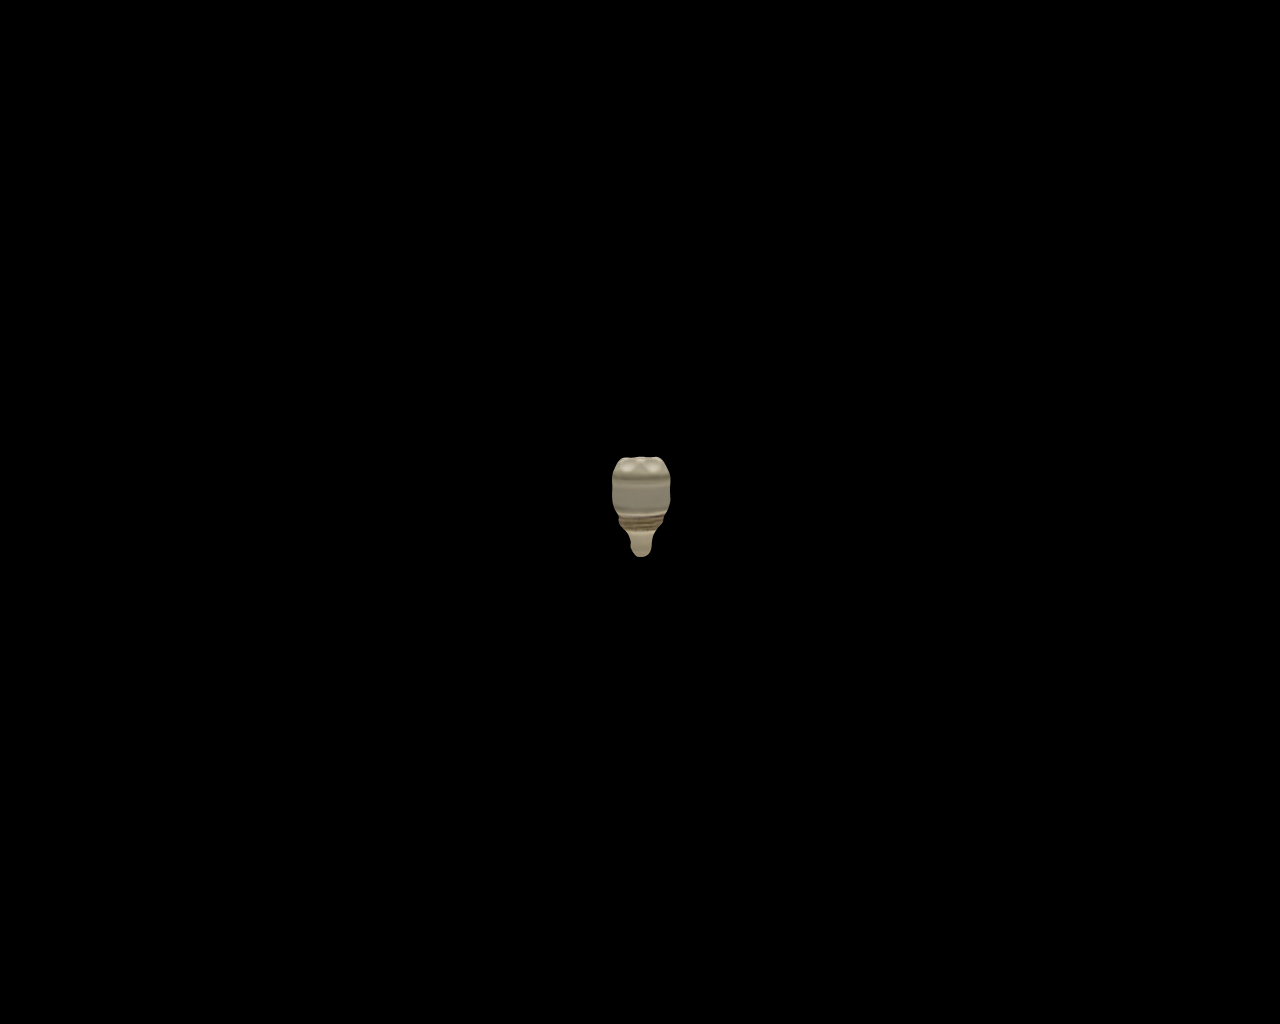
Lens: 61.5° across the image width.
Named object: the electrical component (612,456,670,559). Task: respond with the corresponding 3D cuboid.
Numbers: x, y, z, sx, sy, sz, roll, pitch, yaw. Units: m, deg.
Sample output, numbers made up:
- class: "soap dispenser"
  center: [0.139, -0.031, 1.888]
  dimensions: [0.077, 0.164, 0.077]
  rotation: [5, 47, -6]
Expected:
- class: "electrical component"
  center: [0.001, -0.003, 0.650]
  dimensions: [0.035, 0.061, 0.035]
  rotation: [0, 7, 0]
